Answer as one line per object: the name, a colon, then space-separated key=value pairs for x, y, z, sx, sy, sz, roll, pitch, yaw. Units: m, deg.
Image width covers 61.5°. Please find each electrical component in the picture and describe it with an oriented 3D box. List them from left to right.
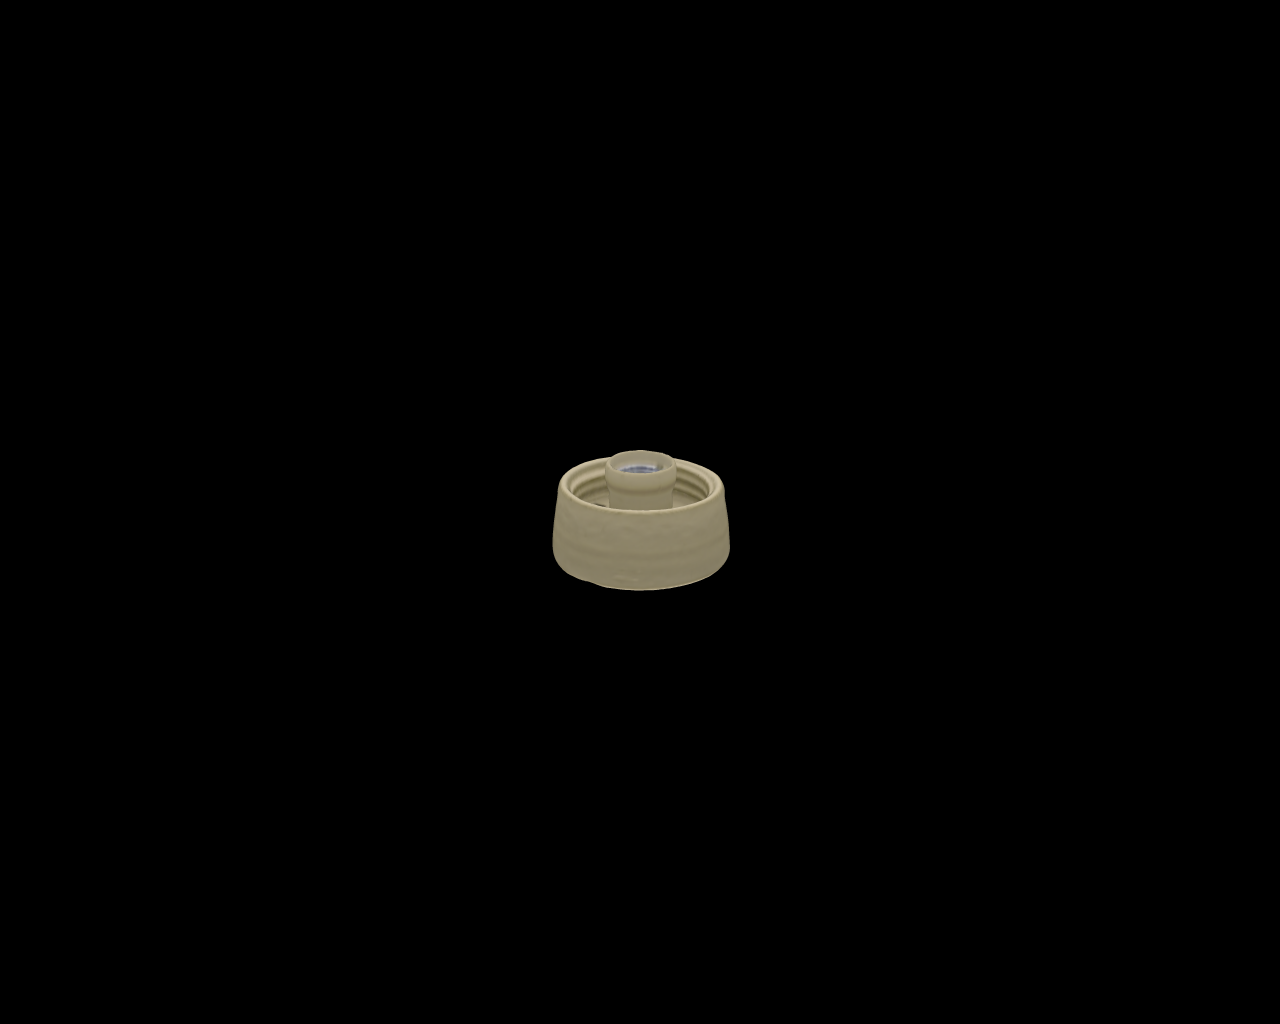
electrical component: x=0.001 y=-0.003 z=0.650 sx=0.108 sy=0.060 sz=0.108 roll=0 pitch=23 yaw=0
